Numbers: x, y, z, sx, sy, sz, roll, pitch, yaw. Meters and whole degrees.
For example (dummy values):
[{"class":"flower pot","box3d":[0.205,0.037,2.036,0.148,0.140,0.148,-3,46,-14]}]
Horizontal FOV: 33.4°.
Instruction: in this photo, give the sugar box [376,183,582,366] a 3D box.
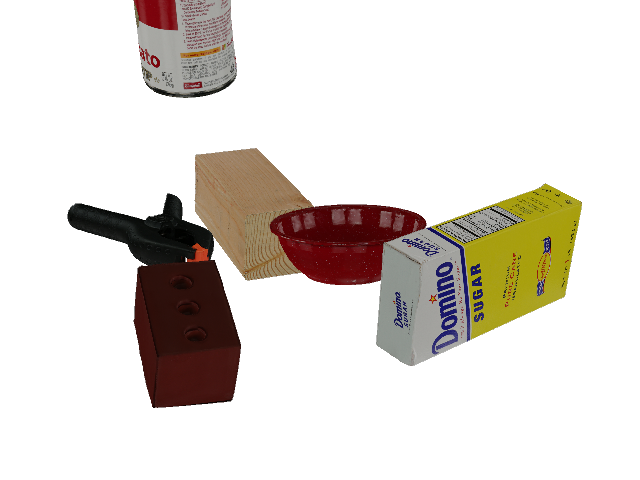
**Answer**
[{"class":"sugar box","box3d":[0.124,0.025,0.823,0.175,0.093,0.048,-22,37,-35]}]

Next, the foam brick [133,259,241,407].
[{"class":"foam brick","box3d":[-0.086,0.059,0.674,0.053,0.051,0.078,-4,45,-19]}]

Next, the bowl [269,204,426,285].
[{"class":"bowl","box3d":[0.029,0.007,1.099,0.162,0.055,0.162,-2,15,0]}]

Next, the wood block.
[{"class":"wood block","box3d":[-0.088,-0.038,1.363,0.090,0.090,0.206,-8,28,-22]}]

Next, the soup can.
[{"class":"soup can","box3d":[-0.091,-0.156,0.719,0.068,0.102,0.068,0,36,0]}]

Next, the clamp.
[{"class":"clamp","box3d":[-0.148,-0.009,1.019,0.120,0.039,0.172,-21,35,-40]}]
